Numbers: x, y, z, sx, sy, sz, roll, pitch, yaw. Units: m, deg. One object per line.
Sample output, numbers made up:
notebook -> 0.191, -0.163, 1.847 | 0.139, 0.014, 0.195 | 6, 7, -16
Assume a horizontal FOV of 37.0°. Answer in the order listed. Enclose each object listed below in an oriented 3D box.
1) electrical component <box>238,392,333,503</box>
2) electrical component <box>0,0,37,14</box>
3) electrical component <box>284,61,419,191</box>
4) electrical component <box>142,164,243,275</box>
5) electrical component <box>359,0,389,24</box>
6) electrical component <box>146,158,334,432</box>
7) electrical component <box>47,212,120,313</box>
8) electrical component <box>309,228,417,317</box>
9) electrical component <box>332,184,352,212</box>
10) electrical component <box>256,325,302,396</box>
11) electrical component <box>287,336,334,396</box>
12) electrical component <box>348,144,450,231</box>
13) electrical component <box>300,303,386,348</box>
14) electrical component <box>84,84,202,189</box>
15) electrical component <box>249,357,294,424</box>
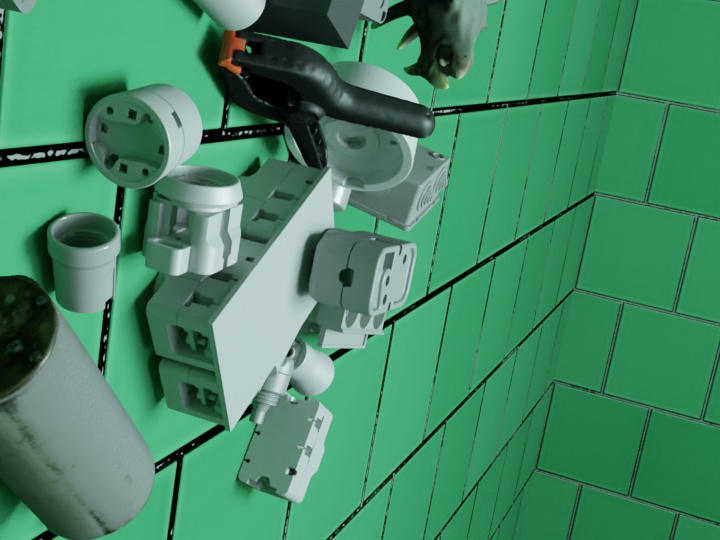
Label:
electrical component -> -0.066, 0.161, 0.980 | 0.055, 0.050, 0.089 | 58, 50, -65
electrical component -> -0.144, -0.218, 0.464 | 0.105, 0.060, 0.186 | 66, 42, -62
electrical component -> -0.002, -0.122, 0.878 | 0.108, 0.108, 0.060 | 77, 26, -53
electrical component -> -0.108, -0.035, 0.706 | 0.078, 0.058, 0.057 | -33, 136, -64
electrical component -> -0.008, -0.254, 0.832 | 0.078, 0.057, 0.113 | -8, 111, -70
electrical component -> -0.085, 0.011, 0.801 | 0.186, 0.060, 0.105 | -57, 154, -44
electrical component -> -0.158, -0.004, 0.615 | 0.040, 0.040, 0.046 | -51, 156, -51
electrical component -> 0.000, 0.000, 0.843 | 0.095, 0.059, 0.053 | -13, 115, -69
electrical component -> -0.023, -0.087, 0.937 | 0.040, 0.040, 0.078 | 41, 64, -69
electrical component -> -0.083, 0.067, 0.873 | 0.043, 0.043, 0.081 | 79, 31, -51
electrical component -> -0.054, 0.084, 0.974 | 0.044, 0.044, 0.065 | -70, 156, -16
electrical component -> 0.027, -0.088, 0.994 | 0.099, 0.100, 0.048 | -45, 157, -57
electrical component -> -0.019, 0.030, 0.998 | 0.121, 0.063, 0.078 | 13, 91, -71
electrical component -> -0.125, -0.080, 0.630 | 0.047, 0.055, 0.055 | -47, 146, -62
electrical component -> -0.080, 0.101, 0.920 | 0.035, 0.035, 0.061 | 30, 77, -71
